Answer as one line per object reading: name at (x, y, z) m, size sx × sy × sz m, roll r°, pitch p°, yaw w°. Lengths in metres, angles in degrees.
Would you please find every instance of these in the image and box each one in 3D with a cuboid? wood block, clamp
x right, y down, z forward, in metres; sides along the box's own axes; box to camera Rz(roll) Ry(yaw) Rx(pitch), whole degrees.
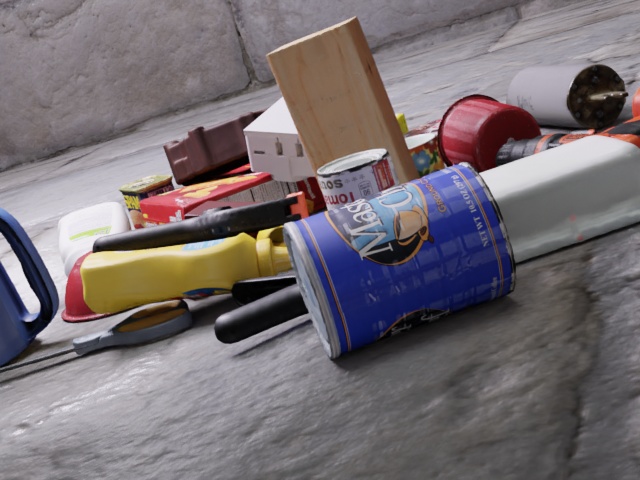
wood block at (0.031, -0.116, 1.108) m, size 0.090 × 0.206 × 0.090 m, roll -19°, pitch 12°, yaw 15°
clamp at (-0.100, -0.014, 1.070) m, size 0.210 × 0.036 × 0.164 m, roll -12°, pitch 0°, yaw 23°
clamp at (-0.007, 0.040, 0.900) m, size 0.171 × 0.039 × 0.120 m, roll -15°, pitch 18°, yaw -2°

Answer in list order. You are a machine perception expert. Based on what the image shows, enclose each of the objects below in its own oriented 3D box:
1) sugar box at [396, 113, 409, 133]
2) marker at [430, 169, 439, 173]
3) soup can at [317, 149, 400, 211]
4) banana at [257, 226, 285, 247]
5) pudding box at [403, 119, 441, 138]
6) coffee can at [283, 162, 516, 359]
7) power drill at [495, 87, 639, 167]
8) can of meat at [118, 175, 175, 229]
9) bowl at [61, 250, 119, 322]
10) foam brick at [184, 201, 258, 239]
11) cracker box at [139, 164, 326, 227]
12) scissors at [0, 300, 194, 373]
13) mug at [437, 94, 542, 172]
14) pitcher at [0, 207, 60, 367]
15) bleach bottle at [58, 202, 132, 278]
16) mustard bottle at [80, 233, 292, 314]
sugar box at (0.065, -0.132, 1.516) m, size 0.093 × 0.048 × 0.176 m, roll -14°, pitch 17°, yaw 21°
marker at (0.127, -0.057, 1.164) m, size 0.020 × 0.020 × 0.121 m, roll -16°, pitch 13°, yaw 11°
soup can at (0.043, -0.023, 0.948) m, size 0.068 × 0.102 × 0.068 m, roll -17°, pitch 13°, yaw 4°
banana at (-0.020, 0.003, 1.088) m, size 0.069 × 0.037 × 0.198 m, roll -5°, pitch 5°, yaw -35°
pudding box at (0.162, -0.136, 1.406) m, size 0.090 × 0.039 × 0.113 m, roll -9°, pitch 16°, yaw 35°
coffee can at (0.056, 0.014, 0.770) m, size 0.140 × 0.103 × 0.103 m, roll -19°, pitch 13°, yaw -6°
power drill at (0.288, -0.101, 1.047) m, size 0.187 × 0.057 × 0.185 m, roll -28°, pitch 19°, yaw -27°
can of meat at (-0.220, -0.039, 1.423) m, size 0.057 × 0.084 × 0.102 m, roll -24°, pitch 13°, yaw -23°
bowl at (-0.218, 0.034, 1.183) m, size 0.162 × 0.055 × 0.162 m, roll -17°, pitch 13°, yaw 4°
foam brick at (-0.103, -0.011, 1.188) m, size 0.078 × 0.051 × 0.052 m, roll 3°, pitch 21°, yaw 30°
cracker box at (-0.098, -0.051, 1.334) m, size 0.213 × 0.072 × 0.164 m, roll -23°, pitch 14°, yaw -24°
scissors at (-0.209, 0.091, 1.011) m, size 0.202 × 0.016 × 0.096 m, roll -14°, pitch 11°, yaw 15°
mug at (0.176, -0.097, 1.139) m, size 0.117 × 0.093 × 0.082 m, roll -50°, pitch 22°, yaw -2°
pitcher at (-0.377, 0.015, 1.052) m, size 0.149 × 0.243 × 0.145 m, roll -33°, pitch 22°, yaw -32°
bleach bottle at (-0.294, 0.012, 1.367) m, size 0.102 × 0.068 × 0.251 m, roll -20°, pitch 15°, yaw -3°
mustard bottle at (-0.117, 0.029, 0.990) m, size 0.191 × 0.058 × 0.096 m, roll -8°, pitch -3°, yaw 3°
